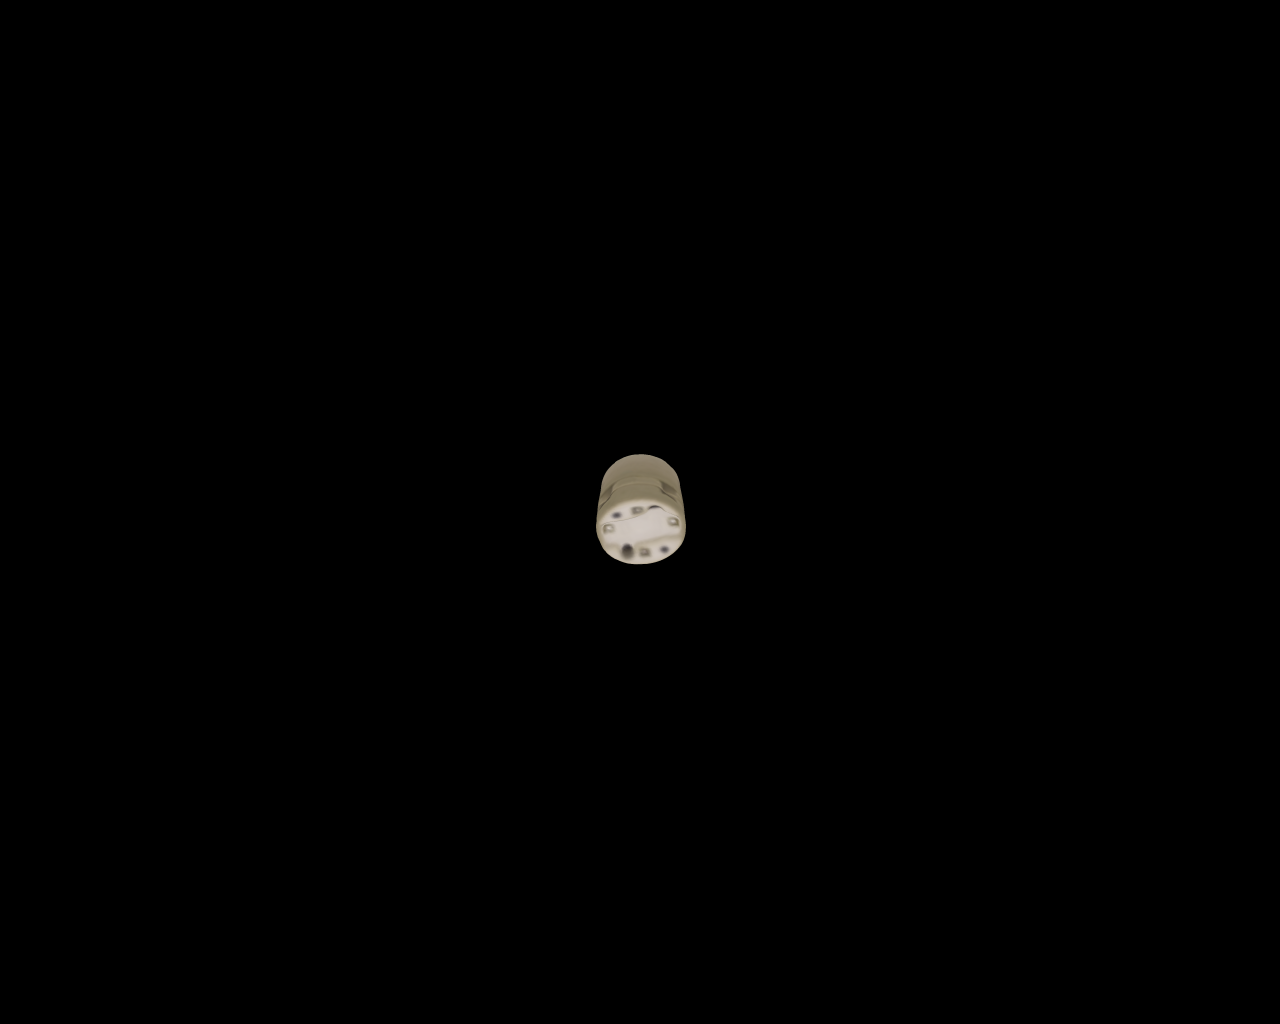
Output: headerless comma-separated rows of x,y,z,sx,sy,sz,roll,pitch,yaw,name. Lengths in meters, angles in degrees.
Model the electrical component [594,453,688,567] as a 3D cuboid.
0.001,-0.003,0.650,0.055,0.055,0.047,0,41,0,electrical component
